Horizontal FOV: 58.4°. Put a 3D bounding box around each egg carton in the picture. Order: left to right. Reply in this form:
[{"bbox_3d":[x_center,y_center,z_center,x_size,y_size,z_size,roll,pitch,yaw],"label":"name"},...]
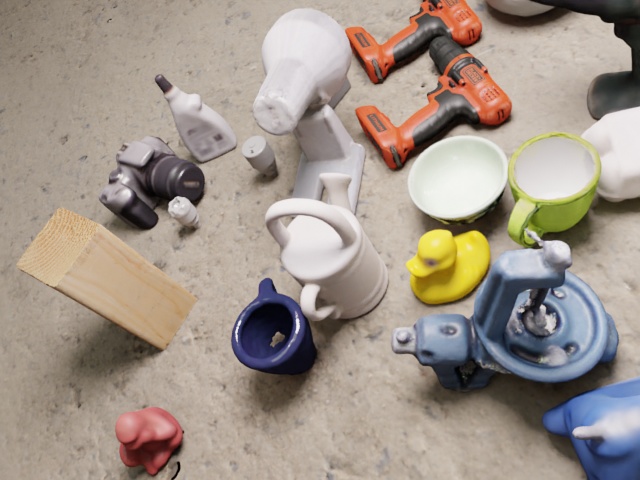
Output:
[{"bbox_3d":[0.376,-0.098,0.636,0.150,0.070,0.107,-11,56,18],"label":"egg carton"}]

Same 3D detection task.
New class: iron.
[{"bbox_3d":[0.321,0.140,0.466,0.258,0.142,0.118,-22,53,11],"label":"iron"}]

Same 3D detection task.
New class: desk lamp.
[{"bbox_3d":[-0.013,-0.165,0.767,0.117,0.214,0.203,-4,59,23],"label":"desk lamp"}]

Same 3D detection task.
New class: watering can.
[{"bbox_3d":[0.004,0.002,0.666,0.100,0.195,0.172,-19,54,14],"label":"watering can"}]

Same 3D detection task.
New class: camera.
[{"bbox_3d":[-0.263,-0.094,0.910,0.136,0.101,0.143,18,69,32],"label":"camera"}]

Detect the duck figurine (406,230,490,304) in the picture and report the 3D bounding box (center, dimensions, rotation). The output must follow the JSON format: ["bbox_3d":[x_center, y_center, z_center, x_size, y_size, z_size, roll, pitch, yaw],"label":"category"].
[{"bbox_3d":[0.144,0.018,0.660,0.104,0.086,0.077,-34,52,2],"label":"duck figurine"}]

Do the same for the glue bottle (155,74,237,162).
[{"bbox_3d":[-0.203,-0.196,0.900,0.078,0.174,0.037,-22,53,11],"label":"glue bottle"}]

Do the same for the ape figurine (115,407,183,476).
[{"bbox_3d":[-0.211,0.233,0.685,0.077,0.092,0.076,-15,55,16],"label":"ape figurine"}]

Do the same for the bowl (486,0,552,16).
[{"bbox_3d":[0.314,-0.386,0.844,0.167,0.075,0.167,-12,56,18],"label":"bowl"}]

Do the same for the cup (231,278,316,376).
[{"bbox_3d":[-0.046,0.112,0.684,0.091,0.095,0.117,-19,54,13],"label":"cup"}]

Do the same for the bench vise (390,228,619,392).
[{"bbox_3d":[0.166,0.081,0.525,0.207,0.220,0.121,-26,53,8],"label":"bench vise"}]

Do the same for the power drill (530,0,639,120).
[{"bbox_3d":[0.351,-0.232,0.644,0.228,0.209,0.075,0,60,25],"label":"power drill"}]
